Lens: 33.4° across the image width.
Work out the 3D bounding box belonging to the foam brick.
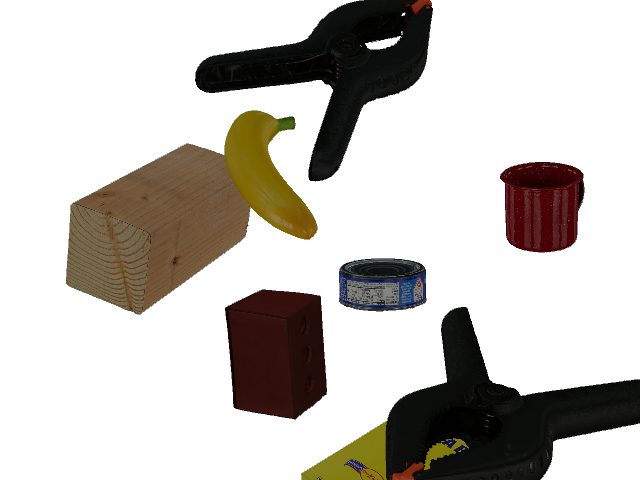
[{"bbox_3d":[-0.031,0.080,0.764,0.051,0.078,0.052,4,17,29],"label":"foam brick"}]

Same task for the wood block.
[{"bbox_3d":[-0.156,-0.018,1.077,0.090,0.091,0.205,20,28,18],"label":"wood block"}]

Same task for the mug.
[{"bbox_3d":[0.264,-0.041,1.236,0.117,0.081,0.093,-22,28,-36],"label":"mug"}]

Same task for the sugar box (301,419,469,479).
[{"bbox_3d":[0.081,0.190,0.894,0.176,0.048,0.093,-29,45,-26],"label":"sugar box"}]

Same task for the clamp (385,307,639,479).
[{"bbox_3d":[0.095,0.099,0.631,0.165,0.036,0.209,20,30,39],"label":"clamp"}]

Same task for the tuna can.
[{"bbox_3d":[0.060,0.042,1.036,0.086,0.034,0.086,-1,11,0],"label":"tuna can"}]

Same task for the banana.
[{"bbox_3d":[-0.046,-0.065,0.908,0.069,0.037,0.198,-1,35,-7],"label":"banana"}]

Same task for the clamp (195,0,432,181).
[{"bbox_3d":[0.018,-0.106,0.699,0.171,0.120,0.039,-29,-24,-20],"label":"clamp"}]
